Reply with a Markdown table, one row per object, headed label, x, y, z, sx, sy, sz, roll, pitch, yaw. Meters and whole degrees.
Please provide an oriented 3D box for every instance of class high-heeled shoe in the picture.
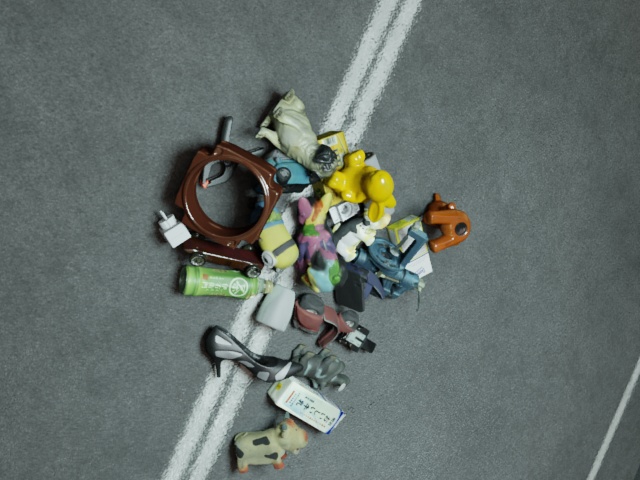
| label | x | y | z | sx | sy | sz | roll | pitch | yaw |
| --- | --- | --- | --- | --- | --- | --- | --- | --- | --- |
| high-heeled shoe | -0.159 | 0.272 | 1.330 | 0.249 | 0.086 | 0.145 | -1 | 108 | -17 |

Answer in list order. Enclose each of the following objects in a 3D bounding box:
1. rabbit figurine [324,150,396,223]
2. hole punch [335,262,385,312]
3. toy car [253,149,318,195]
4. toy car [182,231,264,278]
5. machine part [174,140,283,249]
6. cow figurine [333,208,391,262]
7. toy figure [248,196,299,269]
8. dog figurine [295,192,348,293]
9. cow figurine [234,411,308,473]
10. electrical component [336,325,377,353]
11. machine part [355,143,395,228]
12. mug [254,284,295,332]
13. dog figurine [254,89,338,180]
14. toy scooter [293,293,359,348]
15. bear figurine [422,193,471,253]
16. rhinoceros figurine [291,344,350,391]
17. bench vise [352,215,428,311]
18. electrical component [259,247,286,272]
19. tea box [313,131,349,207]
| label | x | y | z | sx | sy | sz | roll | pitch | yaw |
| --- | --- | --- | --- | --- | --- | --- | --- | --- | --- |
| rabbit figurine | 0.112 | -0.121 | 1.269 | 0.122 | 0.173 | 0.162 | -39 | 112 | -21 |
| hole punch | 0.103 | 0.114 | 1.418 | 0.092 | 0.142 | 0.115 | -20 | 114 | -32 |
| toy car | -0.083 | -0.168 | 1.278 | 0.161 | 0.109 | 0.103 | -8 | 79 | -33 |
| toy car | -0.225 | 0.038 | 1.251 | 0.202 | 0.089 | 0.053 | 13 | 128 | -28 |
| machine part | -0.199 | -0.097 | 1.173 | 0.201 | 0.087 | 0.201 | 28 | 106 | -6 |
| cow figurine | 0.099 | -0.029 | 1.392 | 0.098 | 0.068 | 0.167 | 44 | 106 | -8 |
| toy figure | -0.113 | -0.018 | 1.271 | 0.089 | 0.082 | 0.180 | -20 | 81 | 9 |
| dog figurine | -0.003 | -0.004 | 1.315 | 0.108 | 0.192 | 0.219 | -12 | 121 | -19 |
| cow figurine | -0.125 | 0.514 | 1.371 | 0.195 | 0.085 | 0.127 | -11 | 104 | 10 |
| electrical component | 0.101 | 0.269 | 1.493 | 0.119 | 0.048 | 0.075 | 31 | 86 | -30 |
| machine part | 0.135 | -0.139 | 1.408 | 0.079 | 0.079 | 0.243 | -30 | 114 | -19 |
| mug | -0.100 | 0.172 | 1.354 | 0.109 | 0.081 | 0.107 | 32 | 78 | -49 |
| dog figurine | -0.036 | -0.240 | 1.249 | 0.190 | 0.121 | 0.172 | 36 | 49 | -18 |
| toy scooter | 0.001 | 0.222 | 1.415 | 0.184 | 0.075 | 0.135 | 23 | 118 | -16 |
| bear figurine | 0.324 | -0.055 | 1.473 | 0.132 | 0.196 | 0.120 | -12 | 111 | -12 |
| rhinoceros figurine | 0.002 | 0.349 | 1.444 | 0.190 | 0.073 | 0.112 | 24 | 87 | -29 |
| bench vise | 0.215 | 0.050 | 1.431 | 0.224 | 0.129 | 0.240 | 31 | 124 | -3 |
| electrical component | -0.110 | 0.028 | 1.334 | 0.078 | 0.045 | 0.102 | 10 | 95 | -30 |
| tea box | 0.027 | -0.179 | 1.349 | 0.098 | 0.068 | 0.169 | -22 | 111 | -22 |
